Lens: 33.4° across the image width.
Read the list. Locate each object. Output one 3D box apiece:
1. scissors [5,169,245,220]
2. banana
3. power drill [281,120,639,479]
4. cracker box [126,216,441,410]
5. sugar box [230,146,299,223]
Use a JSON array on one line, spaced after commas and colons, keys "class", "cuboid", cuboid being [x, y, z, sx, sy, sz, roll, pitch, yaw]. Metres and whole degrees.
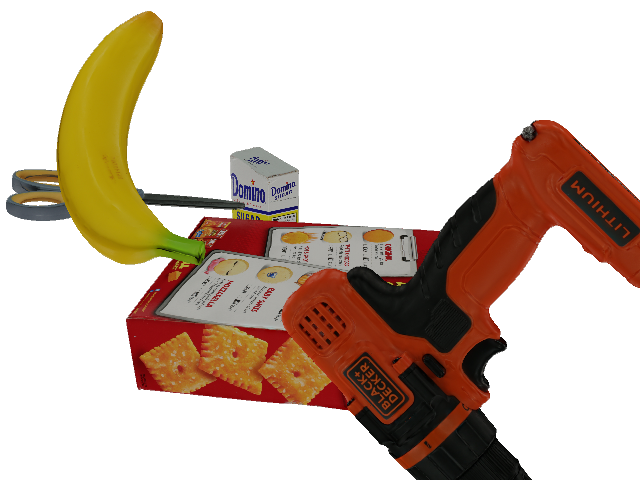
[{"class": "scissors", "cuboid": [-0.173, -0.030, 0.896, 0.202, 0.016, 0.096, 10, 25, 11]}, {"class": "banana", "cuboid": [-0.111, -0.055, 0.587, 0.069, 0.198, 0.037, -5, -38, -13]}, {"class": "power drill", "cuboid": [0.097, 0.046, 0.554, 0.188, 0.184, 0.057, -45, -4, 14]}, {"class": "cracker box", "cuboid": [-0.013, 0.052, 0.799, 0.214, 0.072, 0.164, 4, 28, 14]}, {"class": "sugar box", "cuboid": [-0.062, -0.006, 1.184, 0.048, 0.176, 0.093, -16, 28, -27]}]
